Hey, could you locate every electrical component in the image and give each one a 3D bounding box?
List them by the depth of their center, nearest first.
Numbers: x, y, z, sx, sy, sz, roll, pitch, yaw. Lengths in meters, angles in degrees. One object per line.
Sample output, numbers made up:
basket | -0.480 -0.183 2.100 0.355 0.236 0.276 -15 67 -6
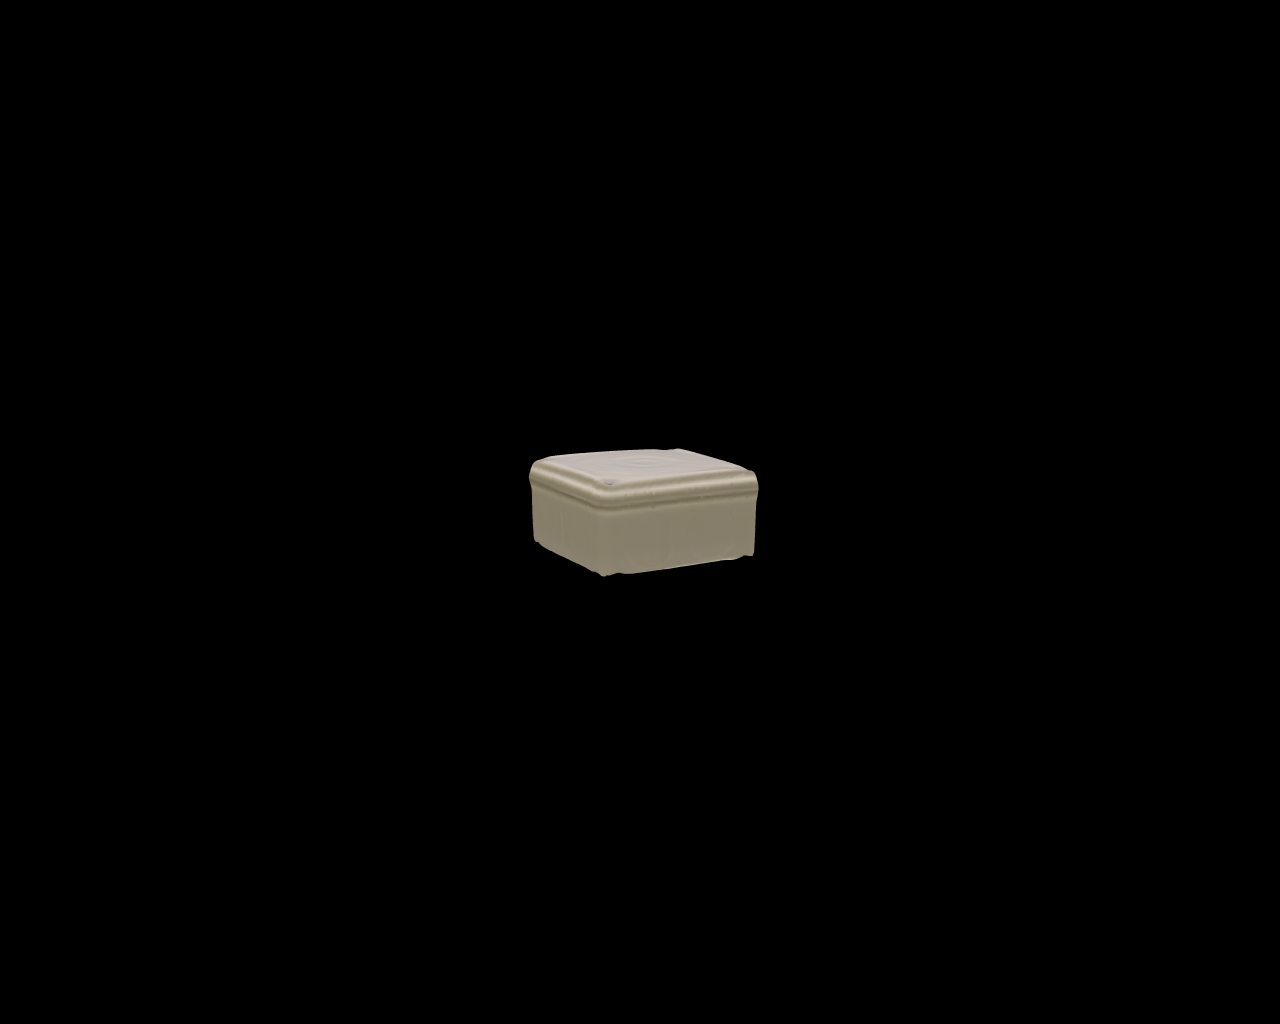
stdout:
electrical component | 0.001 -0.003 0.650 0.109 0.056 0.109 -6 13 -27
